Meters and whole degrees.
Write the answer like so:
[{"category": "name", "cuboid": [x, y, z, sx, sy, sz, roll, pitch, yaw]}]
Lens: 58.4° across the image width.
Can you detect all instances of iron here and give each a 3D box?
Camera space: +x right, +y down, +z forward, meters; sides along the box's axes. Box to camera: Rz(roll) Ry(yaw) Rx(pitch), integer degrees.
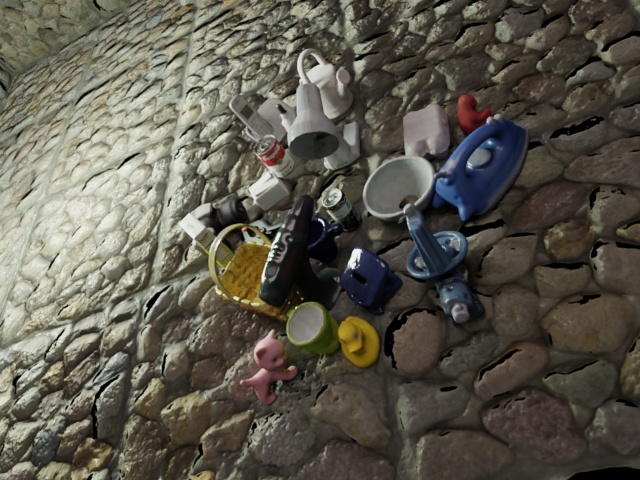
[{"category": "iron", "cuboid": [0.326, -0.171, 1.160, 0.258, 0.142, 0.118, -50, 45, -9]}]

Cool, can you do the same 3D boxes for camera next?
[{"category": "camera", "cuboid": [-0.266, -0.046, 1.500, 0.136, 0.101, 0.143, -24, 47, 17]}]

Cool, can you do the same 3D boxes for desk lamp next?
[{"category": "desk lamp", "cuboid": [0.006, -0.265, 1.402, 0.117, 0.214, 0.203, -17, 49, 23]}]

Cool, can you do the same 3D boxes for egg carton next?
[{"category": "egg carton", "cuboid": [0.247, -0.246, 1.325, 0.107, 0.070, 0.150, -17, 49, 23]}]

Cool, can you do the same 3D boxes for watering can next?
[{"category": "watering can", "cuboid": [0.010, -0.431, 1.542, 0.172, 0.195, 0.101, -9, 53, 30]}]

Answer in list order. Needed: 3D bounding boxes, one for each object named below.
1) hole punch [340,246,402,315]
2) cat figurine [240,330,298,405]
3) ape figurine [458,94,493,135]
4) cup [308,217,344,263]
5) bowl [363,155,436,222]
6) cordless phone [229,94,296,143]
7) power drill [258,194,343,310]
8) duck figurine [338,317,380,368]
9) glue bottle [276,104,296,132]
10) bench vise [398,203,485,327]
[{"category": "hole punch", "cuboid": [0.095, 0.081, 1.160, 0.101, 0.091, 0.108, -49, 44, -8]}, {"category": "cat figurine", "cuboid": [-0.108, 0.251, 1.149, 0.128, 0.118, 0.067, -50, 44, -8]}, {"category": "ape figurine", "cuboid": [0.337, -0.287, 1.279, 0.076, 0.092, 0.077, -42, 44, 0]}, {"category": "cup", "cuboid": [0.012, 0.005, 1.274, 0.117, 0.095, 0.091, -18, 49, 23]}, {"category": "bowl", "cuboid": [0.183, -0.100, 1.252, 0.167, 0.075, 0.167, -18, 49, 22]}, {"category": "cordless phone", "cuboid": [-0.164, -0.361, 1.614, 0.093, 0.186, 0.148, 16, 67, 41]}, {"category": "power drill", "cuboid": [-0.032, 0.051, 1.186, 0.075, 0.209, 0.230, 9, 63, 39]}, {"category": "duck figurine", "cuboid": [0.065, 0.186, 1.103, 0.077, 0.086, 0.104, -29, 45, 13]}, {"category": "glue bottle", "cuboid": [-0.066, -0.296, 1.505, 0.077, 0.174, 0.037, 26, 74, 44]}, {"category": "bench vise", "cuboid": [0.221, 0.037, 1.014, 0.121, 0.220, 0.206, -39, 44, 2]}]
